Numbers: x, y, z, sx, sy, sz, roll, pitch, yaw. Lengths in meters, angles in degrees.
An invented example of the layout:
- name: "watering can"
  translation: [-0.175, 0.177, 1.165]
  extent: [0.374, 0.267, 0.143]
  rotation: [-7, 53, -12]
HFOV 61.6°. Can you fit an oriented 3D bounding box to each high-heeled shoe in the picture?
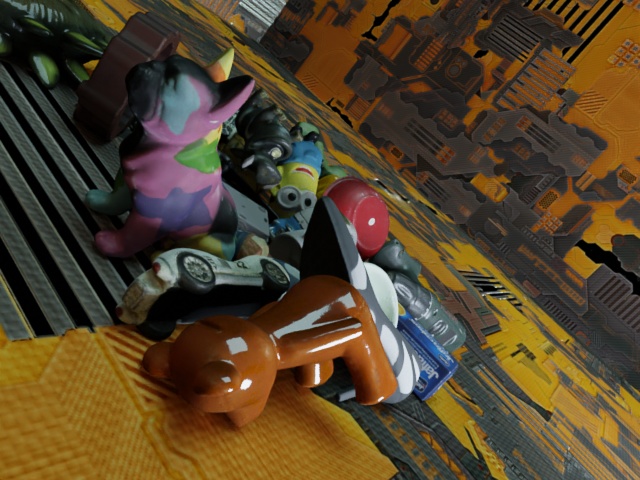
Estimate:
- name: "high-heeled shoe"
  translation: [0.060, 0.070, 0.607]
  extent: [0.145, 0.248, 0.086]
  rotation: [-11, 9, -42]

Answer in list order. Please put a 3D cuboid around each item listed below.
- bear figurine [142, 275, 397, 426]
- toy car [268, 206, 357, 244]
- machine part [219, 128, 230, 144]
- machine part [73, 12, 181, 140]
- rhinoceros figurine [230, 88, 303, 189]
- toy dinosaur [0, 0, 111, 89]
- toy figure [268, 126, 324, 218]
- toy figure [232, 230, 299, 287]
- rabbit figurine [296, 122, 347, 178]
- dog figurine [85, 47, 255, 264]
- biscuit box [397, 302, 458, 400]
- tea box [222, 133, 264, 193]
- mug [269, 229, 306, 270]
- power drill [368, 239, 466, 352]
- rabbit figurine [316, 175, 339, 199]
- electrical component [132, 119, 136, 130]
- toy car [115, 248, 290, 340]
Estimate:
- name: "bear figurine"
  translation: [-0.036, 0.108, 0.458]
  extent: [0.196, 0.120, 0.131]
  rotation: [-27, 110, -46]
- name: "toy car"
  translation: [-0.002, -0.002, 0.804]
  extent: [0.161, 0.103, 0.109]
  rotation: [24, 22, -48]
- name: "machine part"
  translation: [-0.217, -0.201, 0.904]
  extent: [0.139, 0.039, 0.084]
  rotation: [24, 1, -9]
- name: "machine part"
  translation: [-0.251, -0.216, 0.705]
  extent: [0.056, 0.179, 0.179]
  rotation: [34, 17, -15]
- name: "rhinoceros figurine"
  translation: [-0.092, -0.158, 0.844]
  extent: [0.073, 0.112, 0.190]
  rotation: [49, 13, -43]
- name: "toy dinosaur"
  translation: [-0.378, -0.300, 0.770]
  extent: [0.198, 0.105, 0.471]
  rotation: [51, 27, 9]
- name: "toy figure"
  translation: [-0.038, -0.098, 0.888]
  extent: [0.082, 0.089, 0.180]
  rotation: [4, 59, 0]
- name: "toy figure"
  translation: [-0.064, 0.040, 0.639]
  extent: [0.058, 0.064, 0.154]
  rotation: [-36, 73, -30]
- name: "rabbit figurine"
  translation: [-0.002, -0.151, 1.155]
  extent: [0.170, 0.121, 0.159]
  rotation: [28, 27, -28]
- name: "dog figurine"
  translation: [-0.121, -0.072, 0.523]
  extent: [0.191, 0.219, 0.109]
  rotation: [26, 25, -38]
- name: "biscuit box"
  translation: [0.100, 0.126, 0.758]
  extent: [0.203, 0.063, 0.059]
  rotation: [45, 18, 19]
- name: "tea box"
  translation: [-0.114, -0.148, 0.996]
  extent: [0.098, 0.068, 0.169]
  rotation: [41, 16, 0]
- name: "mug"
  translation: [-0.001, 0.014, 0.698]
  extent: [0.107, 0.109, 0.081]
  rotation: [-11, 44, -44]
- name: "power drill"
  translation: [0.154, 0.080, 0.923]
  extent: [0.231, 0.086, 0.207]
  rotation: [43, 6, -29]
- name: "rabbit figurine"
  translation: [-0.008, -0.074, 1.011]
  extent: [0.162, 0.121, 0.173]
  rotation: [12, 16, -40]
- name: "electrical component"
  translation: [-0.281, -0.191, 0.822]
  extent: [0.063, 0.021, 0.094]
  rotation: [35, 18, -16]
- name: "toy car"
  translation: [-0.100, 0.047, 0.506]
  extent: [0.056, 0.073, 0.201]
  rotation: [52, 20, 24]
